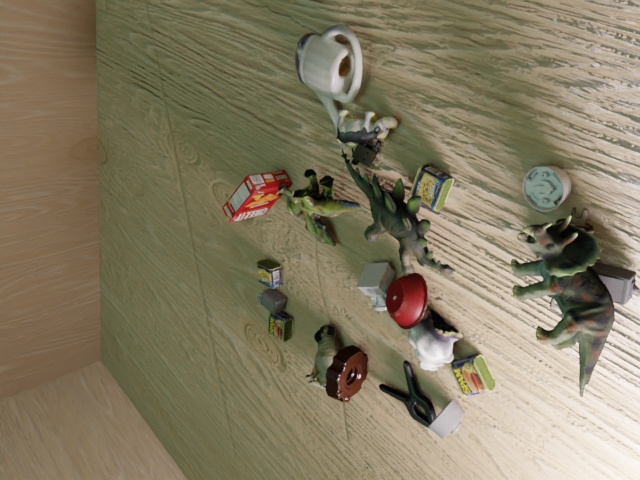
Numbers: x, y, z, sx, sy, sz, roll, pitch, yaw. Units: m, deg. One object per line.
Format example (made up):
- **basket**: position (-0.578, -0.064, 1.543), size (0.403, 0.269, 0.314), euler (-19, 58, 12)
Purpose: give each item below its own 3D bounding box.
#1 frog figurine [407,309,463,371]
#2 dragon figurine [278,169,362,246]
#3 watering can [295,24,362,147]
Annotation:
- **frog figurine**: position (0.303, 0.296, 1.428), size (0.138, 0.157, 0.124), euler (30, 23, 14)
- **dragon figurine**: position (0.005, -0.082, 1.626), size (0.123, 0.237, 0.415), euler (-38, 43, -20)
- **watering can**: position (0.023, -0.455, 1.493), size (0.105, 0.339, 0.227), euler (-27, 49, -38)
